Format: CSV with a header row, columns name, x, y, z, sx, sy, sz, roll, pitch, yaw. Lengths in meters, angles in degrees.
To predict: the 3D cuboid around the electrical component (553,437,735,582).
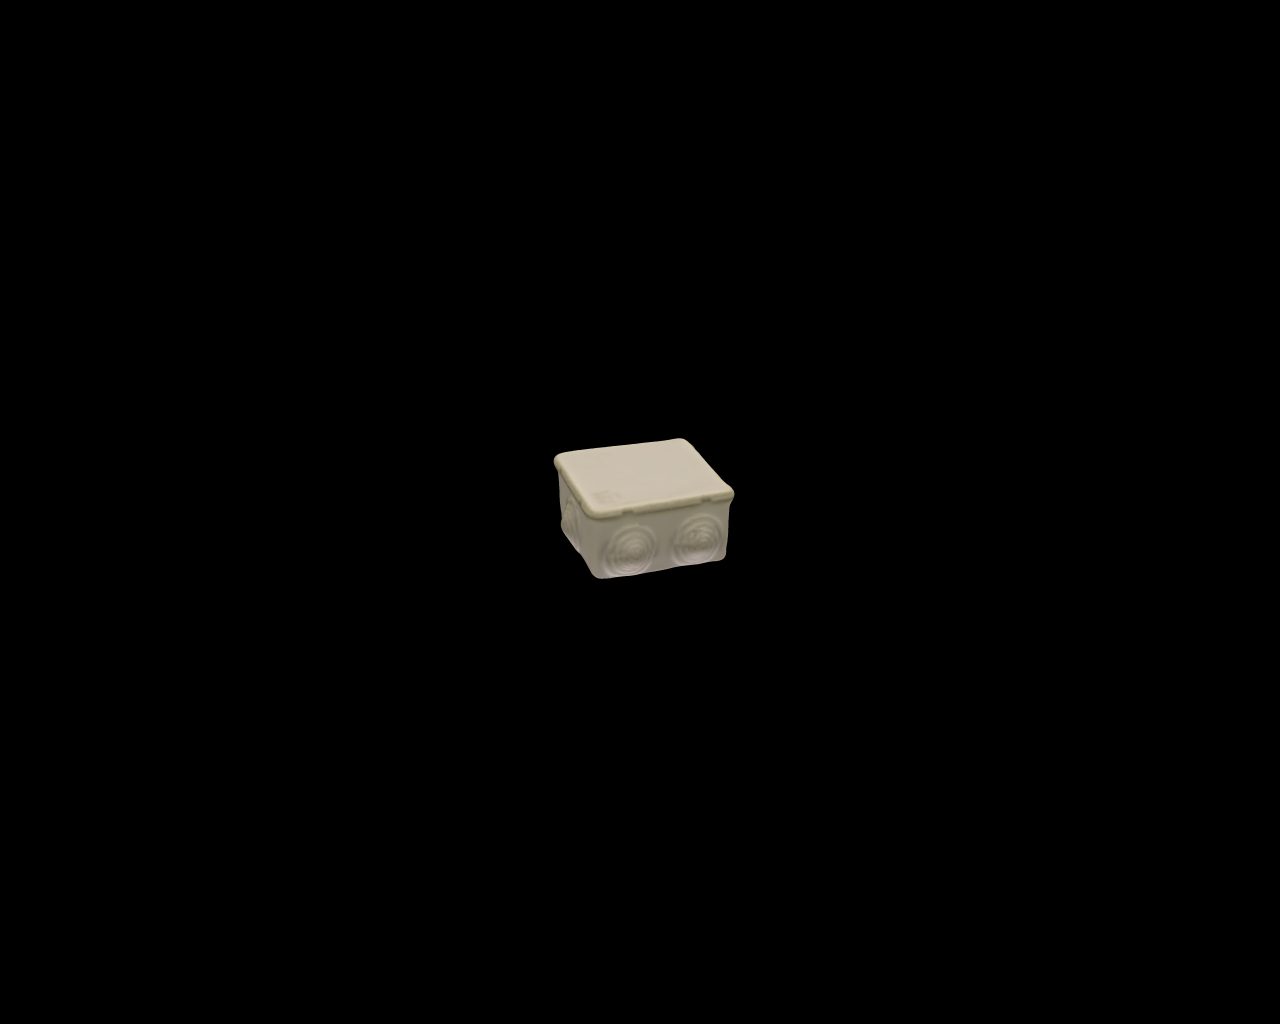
name,x,y,z,sx,sy,sz,roll,pitch,yaw
electrical component,0.001,-0.003,0.650,0.100,0.048,0.100,-8,28,-16
